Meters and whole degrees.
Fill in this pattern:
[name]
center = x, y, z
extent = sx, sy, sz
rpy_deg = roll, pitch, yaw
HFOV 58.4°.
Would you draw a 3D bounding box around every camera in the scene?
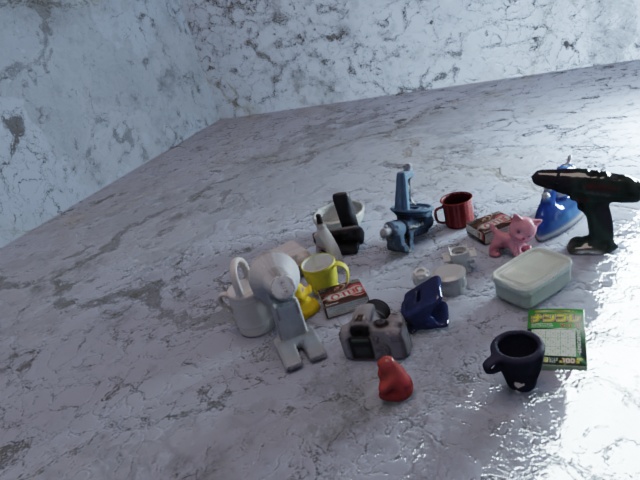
[camera]
center = 0.123, 0.179, 1.229
extent = 0.142, 0.101, 0.137
rpy_deg = -5, 27, 22

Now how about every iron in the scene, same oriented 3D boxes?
[iron]
center = 0.620, -0.115, 1.500
extent = 0.118, 0.142, 0.259
rpy_deg = 8, 34, 41

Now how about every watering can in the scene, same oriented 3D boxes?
[watering can]
center = -0.168, 0.128, 1.392
extent = 0.173, 0.194, 0.100
rpy_deg = -18, 25, -4

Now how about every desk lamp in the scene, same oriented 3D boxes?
[desk lamp]
center = -0.076, 0.144, 1.282
extent = 0.118, 0.214, 0.202
rpy_deg = -21, 26, -11

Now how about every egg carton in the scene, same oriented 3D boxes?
[egg carton]
center = -0.086, 0.059, 1.636
extent = 0.107, 0.069, 0.150
rpy_deg = -25, 27, -20

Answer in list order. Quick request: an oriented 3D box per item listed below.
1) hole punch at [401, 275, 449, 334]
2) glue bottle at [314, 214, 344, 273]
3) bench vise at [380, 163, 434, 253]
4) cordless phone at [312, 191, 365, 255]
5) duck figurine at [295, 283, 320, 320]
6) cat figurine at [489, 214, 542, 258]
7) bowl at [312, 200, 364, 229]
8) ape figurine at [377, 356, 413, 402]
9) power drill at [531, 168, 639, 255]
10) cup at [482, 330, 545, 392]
[hole punch]
center = 0.227, 0.140, 1.260
extent = 0.101, 0.091, 0.108
rpy_deg = -9, 26, 13
[glue bottle]
center = 0.014, 0.006, 1.565
extent = 0.077, 0.173, 0.037
rpy_deg = 11, 36, 44
[bench vise]
center = 0.239, -0.086, 1.569
extent = 0.121, 0.220, 0.208
rpy_deg = -2, 28, 27
[cordless phone]
center = 0.044, -0.052, 1.652
extent = 0.147, 0.185, 0.094
rpy_deg = -10, 26, 12
[duck figurine]
center = -0.059, 0.149, 1.415
extent = 0.105, 0.086, 0.077
rpy_deg = -21, 26, -12
[cat figurine]
center = 0.478, -0.018, 1.410
extent = 0.127, 0.118, 0.067
rpy_deg = 4, 32, 36
[bowl]
center = 0.064, -0.058, 1.785
extent = 0.167, 0.075, 0.167
rpy_deg = -13, 25, 6
[ape figurine]
center = 0.133, 0.255, 1.075
extent = 0.075, 0.092, 0.078
rpy_deg = 8, 34, 41
[power drill]
center = 0.619, -0.072, 1.333
extent = 0.228, 0.209, 0.076
rpy_deg = -1, 29, 28
[cup]
center = 0.342, 0.226, 1.011
extent = 0.118, 0.095, 0.091
rpy_deg = -23, 26, -16
